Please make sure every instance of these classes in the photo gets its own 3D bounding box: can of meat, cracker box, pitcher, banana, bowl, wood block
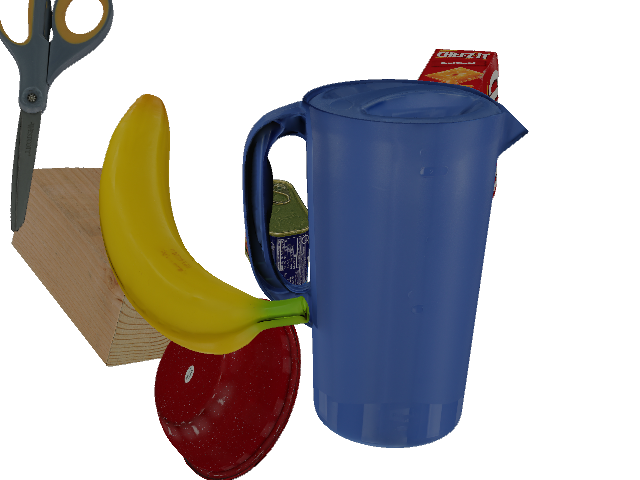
[{"bbox_3d":[-0.048,-0.004,1.160,0.057,0.084,0.102,-10,37,-17],"label":"can of meat"},{"bbox_3d":[0.123,-0.074,1.010,0.072,0.164,0.213,5,27,15],"label":"cracker box"},{"bbox_3d":[0.041,0.015,0.736,0.149,0.243,0.144,17,25,37],"label":"pitcher"},{"bbox_3d":[-0.076,-0.004,0.538,0.069,0.037,0.198,-27,49,-12],"label":"banana"},{"bbox_3d":[-0.091,0.118,0.899,0.055,0.162,0.162,25,-16,-39],"label":"bowl"},{"bbox_3d":[-0.206,0.019,1.024,0.090,0.091,0.206,-5,35,-42],"label":"wood block"}]

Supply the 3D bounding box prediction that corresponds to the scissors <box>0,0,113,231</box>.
[{"bbox_3d":[-0.187,-0.109,0.762,0.096,0.202,0.016,-10,-13,-11],"label":"scissors"}]
